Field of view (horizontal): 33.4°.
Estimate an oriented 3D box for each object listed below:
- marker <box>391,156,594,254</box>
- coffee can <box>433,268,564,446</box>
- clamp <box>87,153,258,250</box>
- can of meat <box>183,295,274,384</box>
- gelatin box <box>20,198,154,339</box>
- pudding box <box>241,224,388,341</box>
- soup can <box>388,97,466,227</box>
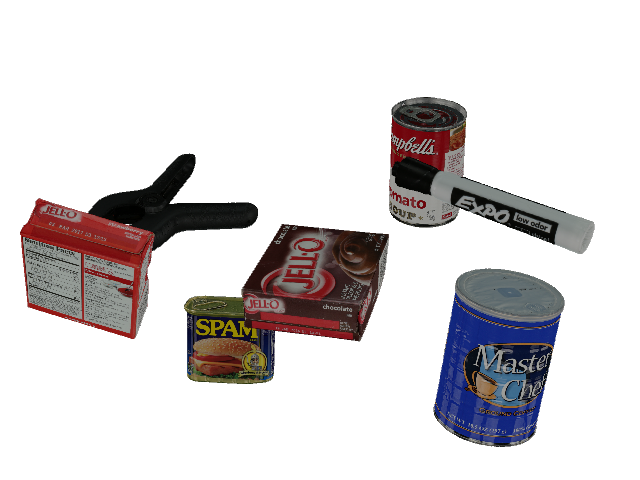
[{"bbox_3d":[0.094,-0.022,0.599,0.121,0.020,0.020,23,11,27],"label":"marker"},{"bbox_3d":[0.170,0.111,1.027,0.103,0.140,0.103,6,22,-3],"label":"coffee can"},{"bbox_3d":[-0.159,-0.032,1.015,0.171,0.039,0.120,-15,36,-27],"label":"clamp"},{"bbox_3d":[-0.099,0.110,1.181,0.102,0.084,0.057,3,14,4],"label":"can of meat"},{"bbox_3d":[-0.143,0.018,0.657,0.073,0.030,0.089,16,-37,0],"label":"gelatin box"},{"bbox_3d":[-0.001,0.030,0.813,0.090,0.039,0.113,6,26,12],"label":"pudding box"},{"bbox_3d":[0.097,-0.072,0.980,0.068,0.102,0.068,0,31,0],"label":"soup can"}]
